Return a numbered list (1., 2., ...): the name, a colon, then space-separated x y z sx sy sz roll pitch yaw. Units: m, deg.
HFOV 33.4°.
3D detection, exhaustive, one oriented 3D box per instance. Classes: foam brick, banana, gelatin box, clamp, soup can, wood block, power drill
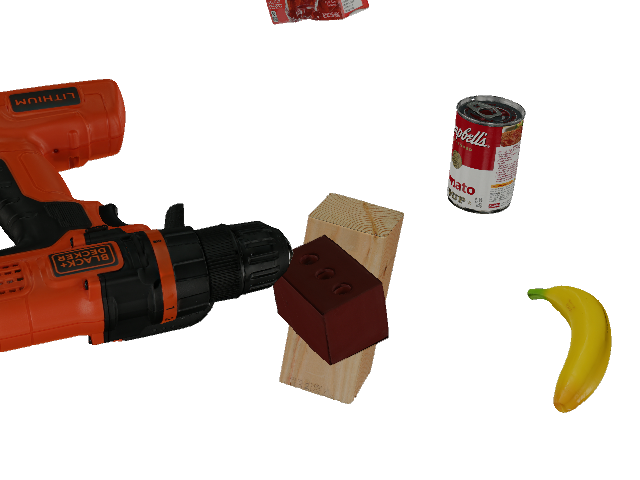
1. foam brick: 0.006 0.043 0.780 0.052 0.051 0.078 -25 40 -23
2. banana: 0.248 0.095 1.031 0.070 0.037 0.197 -29 23 17
3. gelatin box: -0.012 -0.196 0.767 0.030 0.073 0.089 -31 25 -31
4. clamp: -0.135 0.031 1.014 0.165 0.036 0.209 25 37 28
5. soup can: 0.166 -0.087 1.079 0.068 0.102 0.068 2 31 -1
6. wood block: 0.023 0.065 1.199 0.090 0.206 0.090 16 23 13
7. power drill: -0.128 -0.022 0.628 0.184 0.057 0.188 -11 43 -21
